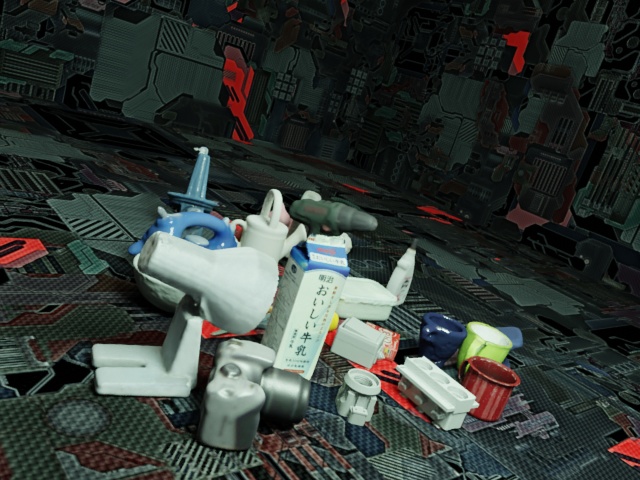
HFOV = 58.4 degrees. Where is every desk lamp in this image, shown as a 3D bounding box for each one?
[{"bbox_3d":[-0.178,0.097,0.769,0.204,0.213,0.117,9,17,-31],"label":"desk lamp"}]

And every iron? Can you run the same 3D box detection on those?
[{"bbox_3d":[-0.246,0.004,1.168,0.118,0.141,0.259,29,18,36],"label":"iron"}]

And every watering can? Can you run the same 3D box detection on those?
[{"bbox_3d":[-0.118,-0.021,1.313,0.173,0.194,0.100,5,20,-42],"label":"watering can"}]

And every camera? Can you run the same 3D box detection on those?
[{"bbox_3d":[-0.080,0.197,0.749,0.137,0.101,0.143,16,15,-9],"label":"camera"}]

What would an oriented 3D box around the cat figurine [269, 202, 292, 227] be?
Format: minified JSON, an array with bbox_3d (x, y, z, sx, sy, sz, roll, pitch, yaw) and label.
[{"bbox_3d":[-0.104,-0.044,1.560,0.067,0.118,0.128,26,16,26],"label":"cat figurine"}]

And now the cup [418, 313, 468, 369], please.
[{"bbox_3d":[0.222,0.202,1.110,0.091,0.095,0.118,30,19,37],"label":"cup"}]

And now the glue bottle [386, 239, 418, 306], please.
[{"bbox_3d":[0.203,0.076,1.388,0.037,0.173,0.078,26,16,27],"label":"glue bottle"}]

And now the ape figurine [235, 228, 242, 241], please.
[{"bbox_3d":[-0.171,-0.015,1.426,0.076,0.092,0.078,23,15,16],"label":"ape figurine"}]

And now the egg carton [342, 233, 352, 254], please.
[{"bbox_3d":[0.013,0.003,1.630,0.150,0.069,0.107,22,15,14],"label":"egg carton"}]

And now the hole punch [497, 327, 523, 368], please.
[{"bbox_3d":[0.371,0.223,1.223,0.101,0.091,0.109,21,15,8],"label":"hole punch"}]

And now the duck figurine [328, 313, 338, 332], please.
[{"bbox_3d":[0.008,0.126,1.143,0.078,0.086,0.104,13,16,-19],"label":"duck figurine"}]

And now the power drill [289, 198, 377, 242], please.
[{"bbox_3d":[0.012,0.005,1.347,0.228,0.208,0.076,27,17,29],"label":"power drill"}]

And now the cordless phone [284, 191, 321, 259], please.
[{"bbox_3d":[-0.013,-0.021,1.457,0.147,0.185,0.094,22,15,14],"label":"cordless phone"}]

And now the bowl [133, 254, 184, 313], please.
[{"bbox_3d":[-0.251,0.083,1.008,0.167,0.075,0.167,17,15,-4],"label":"bowl"}]

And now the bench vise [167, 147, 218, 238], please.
[{"bbox_3d":[-0.282,-0.100,1.346,0.122,0.220,0.206,7,19,-37],"label":"bench vise"}]
